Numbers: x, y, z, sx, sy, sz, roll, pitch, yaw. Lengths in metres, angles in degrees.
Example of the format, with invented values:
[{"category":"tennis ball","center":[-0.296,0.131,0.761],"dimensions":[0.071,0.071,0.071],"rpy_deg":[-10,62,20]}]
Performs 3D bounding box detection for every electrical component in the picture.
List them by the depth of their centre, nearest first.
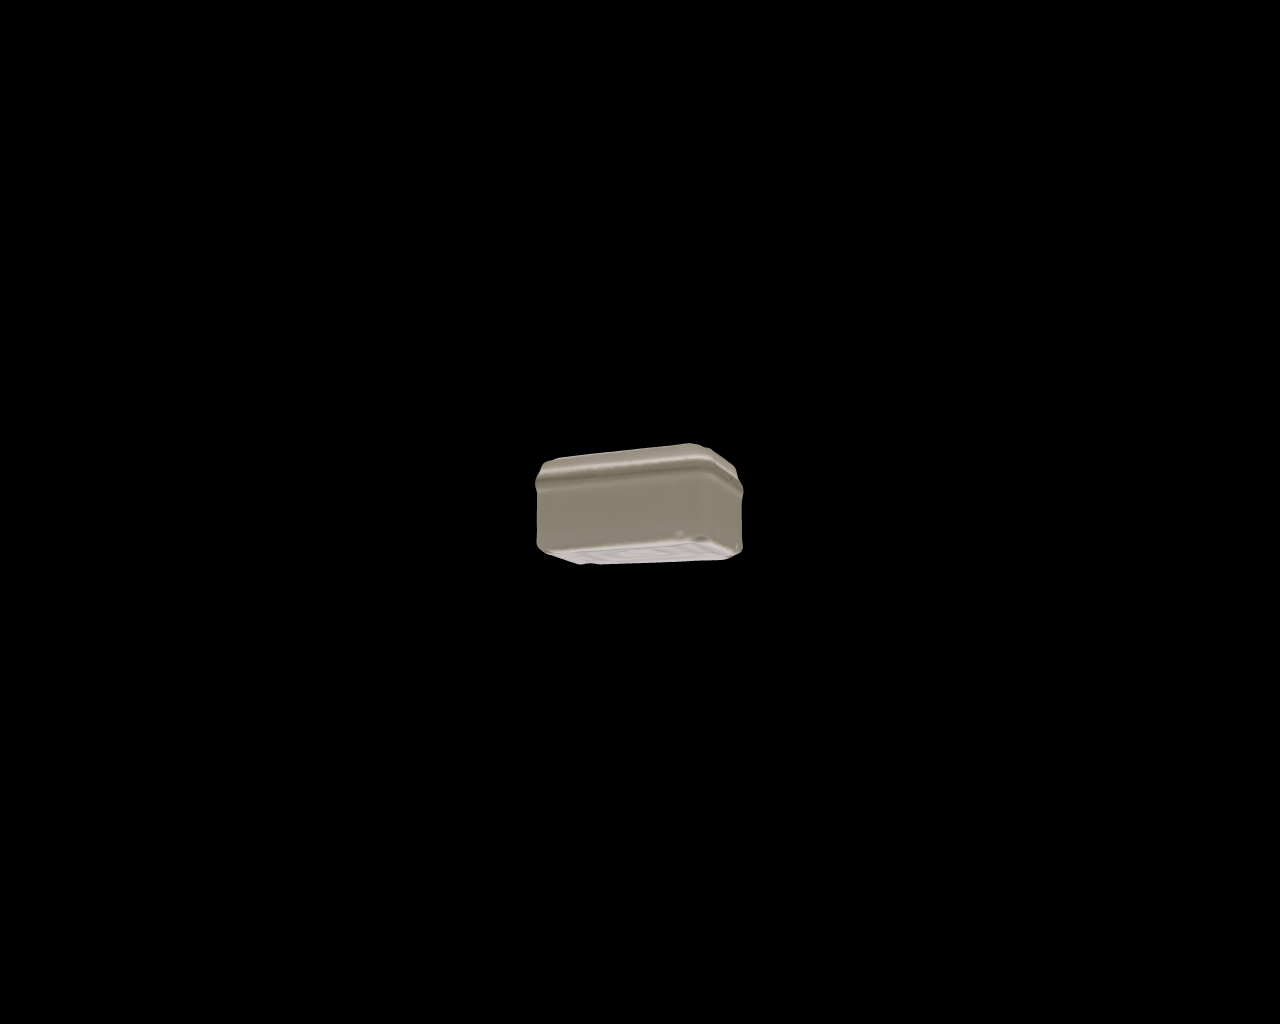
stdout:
[{"category":"electrical component","center":[0.001,-0.003,0.650],"dimensions":[0.113,0.057,0.078],"rpy_deg":[-4,-11,20]}]
